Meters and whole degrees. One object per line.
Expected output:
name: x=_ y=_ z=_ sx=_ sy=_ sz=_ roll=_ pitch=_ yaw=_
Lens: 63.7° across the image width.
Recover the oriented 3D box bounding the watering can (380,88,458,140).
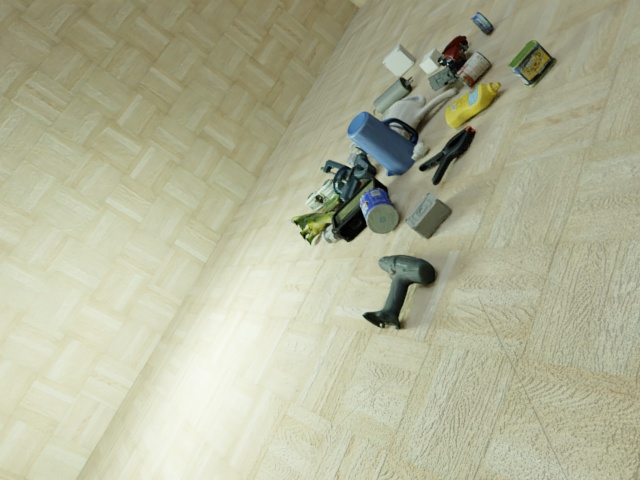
watering can: x=0.338 y=-0.460 z=1.918 sx=0.347 sy=0.103 sz=0.227 roll=1 pitch=58 yaw=54

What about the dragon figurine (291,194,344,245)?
dragon figurine: x=0.006 y=-0.107 z=2.131 sx=0.243 sy=0.120 sz=0.415 roll=-37 pitch=23 yaw=-3
